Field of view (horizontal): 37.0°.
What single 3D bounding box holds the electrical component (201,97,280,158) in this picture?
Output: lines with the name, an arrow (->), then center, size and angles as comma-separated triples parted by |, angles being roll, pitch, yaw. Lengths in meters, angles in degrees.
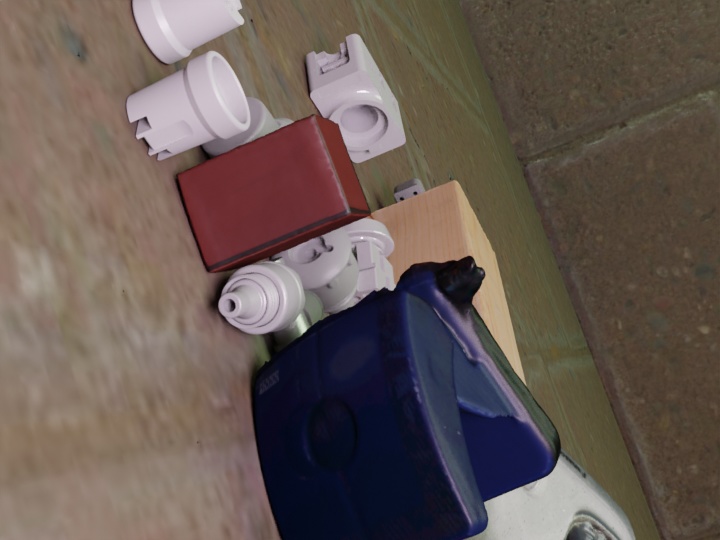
electrical component -> -0.055, -0.060, 0.593 | 0.078, 0.040, 0.040 | 53, 21, -46

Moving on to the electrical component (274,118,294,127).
electrical component -> -0.048, -0.076, 0.657 | 0.061, 0.035, 0.035 | -62, 130, -76

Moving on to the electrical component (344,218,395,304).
electrical component -> 0.000, 0.000, 0.706 | 0.066, 0.048, 0.055 | 47, 33, -56

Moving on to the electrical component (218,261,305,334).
electrical component -> -0.050, 0.014, 0.516 | 0.035, 0.035, 0.061 | 69, 17, 3

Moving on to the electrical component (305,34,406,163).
electrical component -> -0.003, -0.136, 0.882 | 0.089, 0.050, 0.055 | 54, 20, -46

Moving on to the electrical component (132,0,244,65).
electrical component -> -0.089, -0.135, 0.563 | 0.040, 0.046, 0.040 | -21, 90, -76

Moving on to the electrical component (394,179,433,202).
electrical component -> 0.055, -0.034, 0.938 | 0.057, 0.058, 0.078 | -86, 152, -66

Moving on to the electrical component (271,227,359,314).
electrical component -> -0.021, 0.004, 0.625 | 0.062, 0.048, 0.048 | 62, 14, -52

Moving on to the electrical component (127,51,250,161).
electrical component -> -0.081, -0.076, 0.508 | 0.040, 0.046, 0.040 | -21, 90, -76
